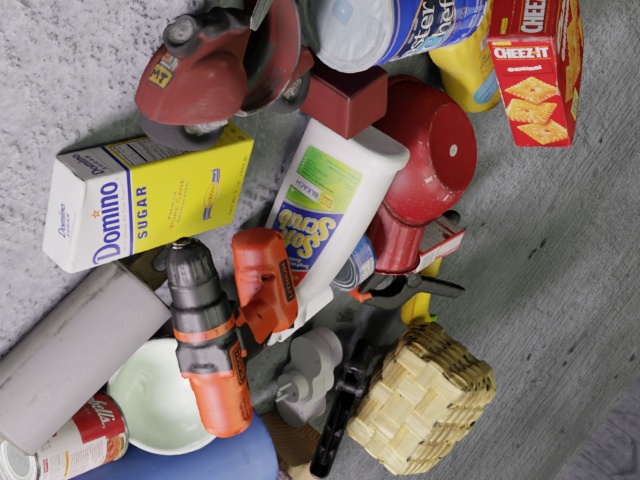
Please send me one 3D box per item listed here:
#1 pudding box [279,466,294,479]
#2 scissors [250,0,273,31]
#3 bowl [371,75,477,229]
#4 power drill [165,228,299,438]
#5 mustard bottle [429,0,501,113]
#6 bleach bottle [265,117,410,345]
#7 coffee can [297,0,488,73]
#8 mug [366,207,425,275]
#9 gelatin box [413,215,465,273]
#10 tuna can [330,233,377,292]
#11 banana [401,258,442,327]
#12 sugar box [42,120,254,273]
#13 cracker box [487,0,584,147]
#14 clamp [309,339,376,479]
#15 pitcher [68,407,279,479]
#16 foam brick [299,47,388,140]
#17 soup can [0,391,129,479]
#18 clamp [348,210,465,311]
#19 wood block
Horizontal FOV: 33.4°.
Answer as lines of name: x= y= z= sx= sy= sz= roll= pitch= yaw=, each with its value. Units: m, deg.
pudding box: x=-0.094 y=0.283 z=1.245 sx=0.090 sy=0.114 sz=0.039 roll=-46 pitch=149 yaw=-12
scissors: x=-0.015 y=-0.260 z=0.790 sx=0.201 sy=0.016 sz=0.096 roll=-59 pitch=146 yaw=-22
bowl: x=0.115 y=-0.092 z=1.098 sx=0.161 sy=0.055 sz=0.162 roll=3 pitch=86 yaw=-50
power drill: x=-0.080 y=0.057 z=0.967 sx=0.187 sy=0.057 sz=0.184 roll=-55 pitch=139 yaw=-61
mustard bottle: x=0.164 y=-0.191 z=1.135 sx=0.096 sy=0.058 sz=0.191 roll=-63 pitch=154 yaw=-14
bleach bottle: x=-0.007 y=0.001 z=1.061 sx=0.068 sy=0.103 sz=0.251 roll=-23 pitch=141 yaw=-58
coffee can: x=0.065 y=-0.208 z=0.926 sx=0.140 sy=0.103 sz=0.103 roll=-23 pitch=140 yaw=-43
mug: x=0.077 y=-0.025 z=1.183 sx=0.117 sy=0.093 sz=0.081 roll=-65 pitch=169 yaw=-59
gelatin box: x=0.116 y=-0.005 z=1.266 sx=0.089 sy=0.073 sz=0.030 roll=-27 pitch=144 yaw=-40
tuna can: x=0.019 y=0.010 z=1.128 sx=0.033 sy=0.086 sz=0.086 roll=-38 pitch=149 yaw=-27
banana: x=0.135 y=0.063 z=1.417 sx=0.069 sy=0.037 sz=0.198 roll=-54 pitch=158 yaw=-35
sugar box: x=-0.139 y=-0.039 z=0.881 sx=0.175 sy=0.048 sz=0.093 roll=-23 pitch=140 yaw=-44
cracker box: x=0.231 y=-0.218 z=1.117 sx=0.213 sy=0.072 sz=0.164 roll=56 pitch=41 yaw=-61
clamp: x=0.034 y=0.189 z=1.311 sx=0.210 sy=0.036 sz=0.165 roll=-53 pitch=164 yaw=-74
pitcher: x=-0.166 y=0.259 z=1.073 sx=0.242 sy=0.149 sz=0.145 roll=-18 pitch=124 yaw=-37
foam brick: x=0.017 y=-0.138 z=0.963 sx=0.052 sy=0.078 sz=0.051 roll=-36 pitch=146 yaw=-27
soup can: x=-0.235 y=0.184 z=0.973 sx=0.102 sy=0.069 sz=0.069 roll=-14 pitch=134 yaw=-48
clamp: x=0.115 y=0.047 z=1.325 sx=0.171 sy=0.039 sz=0.120 roll=-28 pitch=116 yaw=-19
wood block: x=-0.073 y=0.325 z=1.347 sx=0.090 sy=0.091 sz=0.206 roll=-9 pitch=131 yaw=-51
